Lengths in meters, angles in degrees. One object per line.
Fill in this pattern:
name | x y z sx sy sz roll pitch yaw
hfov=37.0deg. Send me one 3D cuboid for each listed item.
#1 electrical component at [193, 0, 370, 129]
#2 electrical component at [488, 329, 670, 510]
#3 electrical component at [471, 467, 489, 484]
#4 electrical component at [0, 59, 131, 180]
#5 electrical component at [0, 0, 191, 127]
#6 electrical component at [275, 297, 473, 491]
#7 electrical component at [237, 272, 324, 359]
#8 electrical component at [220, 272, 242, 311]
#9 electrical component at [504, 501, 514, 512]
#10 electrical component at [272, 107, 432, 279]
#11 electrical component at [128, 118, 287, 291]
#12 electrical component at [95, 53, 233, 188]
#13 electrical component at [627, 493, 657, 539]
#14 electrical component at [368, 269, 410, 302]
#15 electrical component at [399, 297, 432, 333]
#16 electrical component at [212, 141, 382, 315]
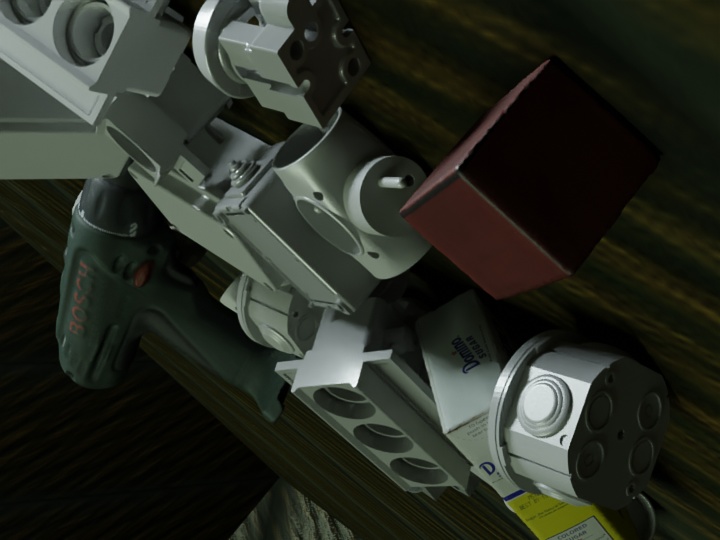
electrical component | -0.034 -0.091 0.438 0.055 0.048 0.066 20 157 36
electrical component | 0.103 0.071 0.508 0.051 0.080 0.080 13 150 50
electrical component | 0.076 0.100 0.728 0.100 0.048 0.099 34 164 18
electrical component | -0.195 -0.096 0.661 0.109 0.056 0.109 -2 171 -21
electrical component | -0.151 -0.137 0.545 0.121 0.078 0.063 36 -165 18
electrical component | 0.020 0.073 0.627 0.079 0.063 0.121 -9 139 35
electrical component | -0.038 0.018 0.713 0.051 0.080 0.080 21 157 40
electrical component | -0.083 0.039 0.967 0.077 0.044 0.079 40 166 1
electrical component | 0.125 0.162 0.806 0.043 0.043 0.062 46 166 -21
electrical component | 0.007 -0.035 0.503 0.077 0.044 0.079 46 165 -23
electrical component | -0.081 -0.045 0.672 0.113 0.057 0.078 30 163 35
electrical component | -0.110 -0.087 0.605 0.081 0.063 0.042 42 165 -9
electrical component | 0.150 0.157 0.719 0.079 0.044 0.077 39 166 6
electrical component | 0.000 0.000 0.640 0.046 0.040 0.040 36 166 37
electrical component | 0.023 0.039 0.691 0.043 0.043 0.062 44 167 -14
electrical component | -0.028 -0.031 0.570 0.096 0.061 0.062 45 165 -18
